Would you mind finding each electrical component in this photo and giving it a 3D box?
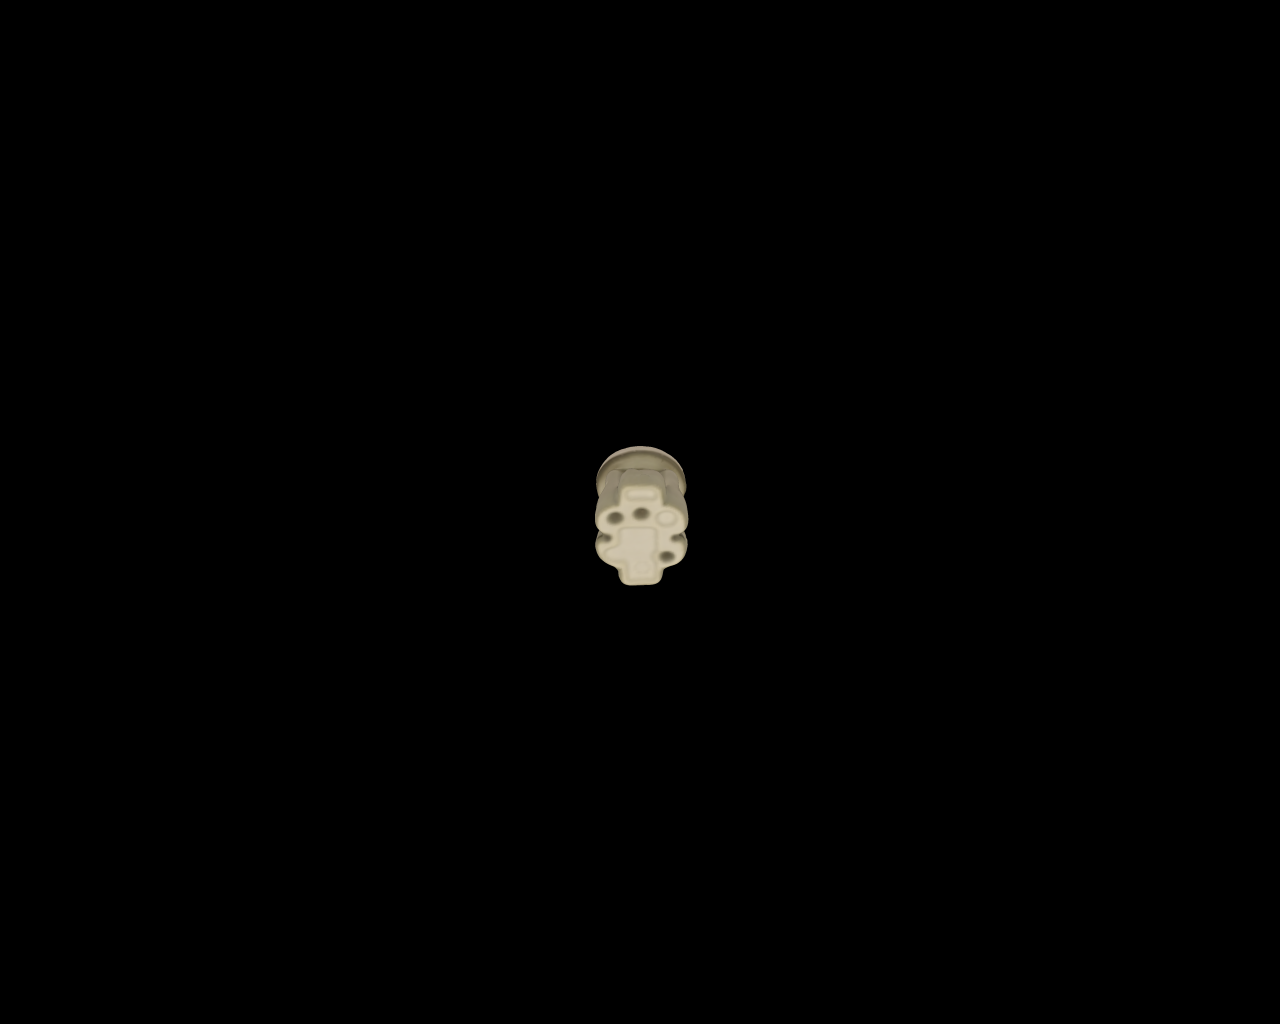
[{"bbox_3d":[0.001,-0.003,0.650,0.058,0.078,0.057,0,40,0],"label":"electrical component"}]
